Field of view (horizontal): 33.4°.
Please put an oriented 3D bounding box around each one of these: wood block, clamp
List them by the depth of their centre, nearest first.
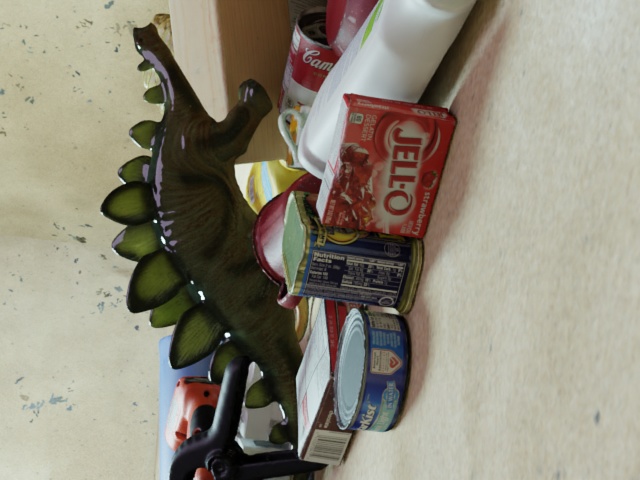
[{"bbox_3d":[-0.083,0.183,0.936,0.120,0.172,0.039,57,-160,8],"label":"clamp"},{"bbox_3d":[-0.087,-0.179,1.077,0.090,0.090,0.206,-1,97,50],"label":"wood block"}]

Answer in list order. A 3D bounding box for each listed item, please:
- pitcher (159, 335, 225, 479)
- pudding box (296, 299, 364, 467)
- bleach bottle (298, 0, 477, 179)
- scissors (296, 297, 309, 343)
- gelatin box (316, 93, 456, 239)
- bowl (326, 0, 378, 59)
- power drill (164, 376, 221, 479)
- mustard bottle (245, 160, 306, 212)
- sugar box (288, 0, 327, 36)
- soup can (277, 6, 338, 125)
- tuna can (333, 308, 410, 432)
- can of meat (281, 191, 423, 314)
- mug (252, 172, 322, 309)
[{"bbox_3d":[-0.144,0.244,1.338,0.149,0.145,0.243,42,-135,-62],"label":"pitcher"},{"bbox_3d":[0.010,0.113,0.864,0.090,0.039,0.114,-93,17,-47],"label":"pudding box"},{"bbox_3d":[0.053,-0.129,0.720,0.251,0.068,0.102,126,164,-64],"label":"bleach bottle"},{"bbox_3d":[-0.018,0.023,1.093,0.096,0.016,0.201,61,-138,-37],"label":"scissors"},{"bbox_3d":[0.043,-0.049,0.709,0.030,0.073,0.089,-105,25,-61],"label":"gelatin box"},{"bbox_3d":[0.041,-0.199,0.866,0.162,0.055,0.162,-173,90,-79],"label":"bowl"},{"bbox_3d":[-0.124,0.246,1.085,0.188,0.057,0.185,-106,31,-52],"label":"power drill"},{"bbox_3d":[-0.041,-0.074,1.189,0.192,0.058,0.096,129,142,-69],"label":"mustard bottle"},{"bbox_3d":[-0.034,-0.229,1.173,0.048,0.093,0.176,11,92,37],"label":"sugar box"},{"bbox_3d":[0.001,-0.161,1.014,0.068,0.068,0.102,-94,15,-46],"label":"soup can"},{"bbox_3d":[0.035,0.092,0.754,0.086,0.033,0.086,-173,90,-79],"label":"tuna can"},{"bbox_3d":[0.019,0.006,0.764,0.102,0.084,0.057,-106,26,-65],"label":"can of meat"},{"bbox_3d":[-0.006,0.001,0.868,0.117,0.093,0.082,-66,9,-21],"label":"mug"}]
